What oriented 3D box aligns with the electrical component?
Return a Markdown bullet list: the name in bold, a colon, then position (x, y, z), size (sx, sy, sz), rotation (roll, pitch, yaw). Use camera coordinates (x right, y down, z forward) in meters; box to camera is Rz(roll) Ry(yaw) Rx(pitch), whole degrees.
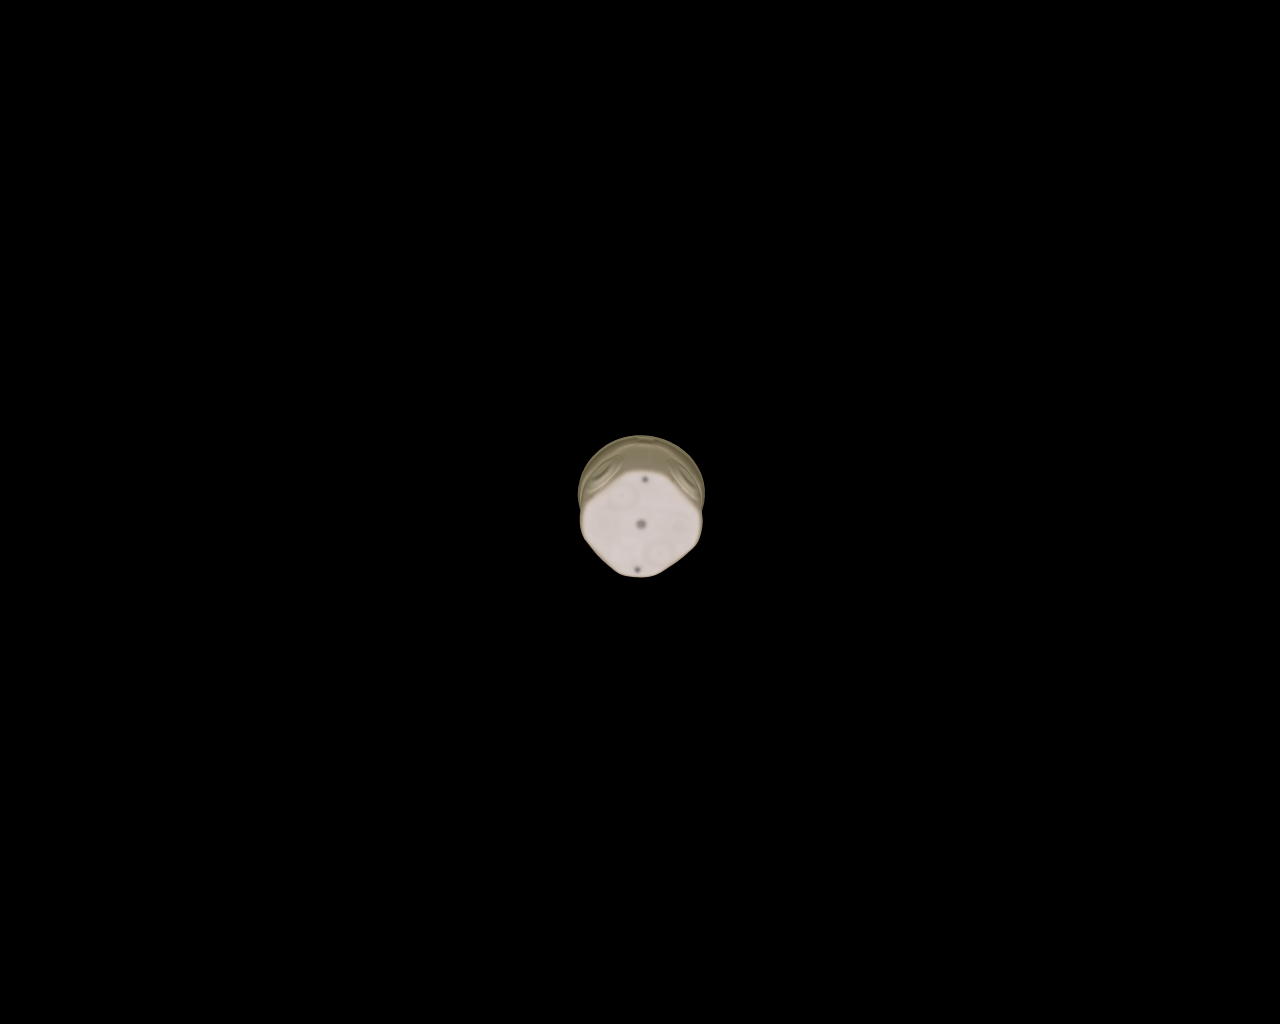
- **electrical component**: position (0.001, -0.003, 0.650), size (0.080, 0.080, 0.051), rotation (0, 25, 0)
